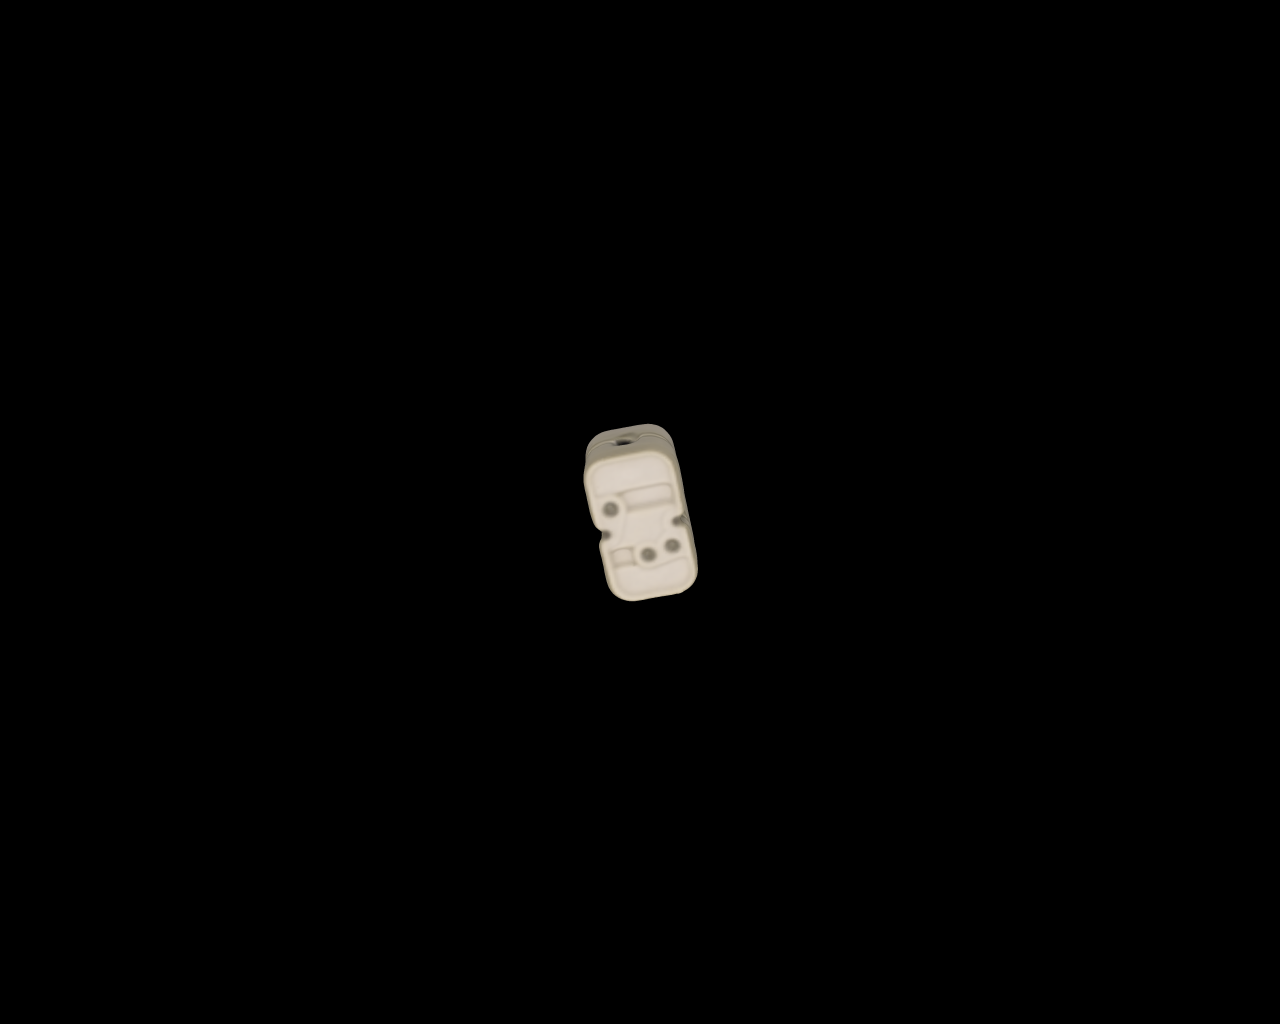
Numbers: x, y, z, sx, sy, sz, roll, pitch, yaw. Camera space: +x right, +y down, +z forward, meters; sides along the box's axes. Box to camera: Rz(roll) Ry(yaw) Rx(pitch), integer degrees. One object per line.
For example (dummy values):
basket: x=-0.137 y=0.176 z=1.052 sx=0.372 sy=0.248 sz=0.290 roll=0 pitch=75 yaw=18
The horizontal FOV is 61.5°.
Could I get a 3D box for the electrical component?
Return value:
electrical component: x=0.001 y=-0.003 z=0.650 sx=0.054 sy=0.095 sz=0.059 roll=-11 pitch=24 yaw=5
